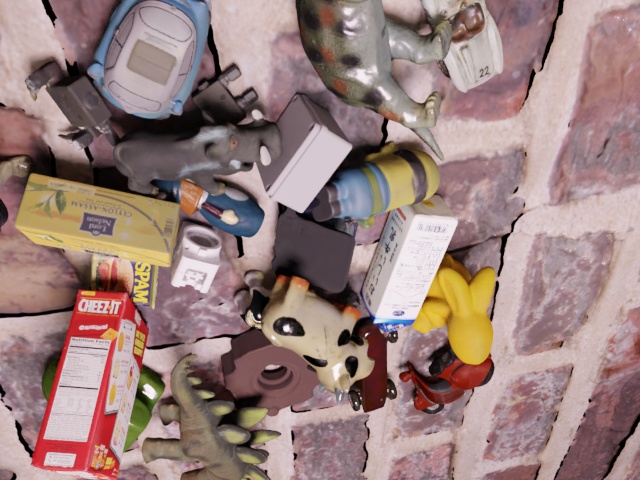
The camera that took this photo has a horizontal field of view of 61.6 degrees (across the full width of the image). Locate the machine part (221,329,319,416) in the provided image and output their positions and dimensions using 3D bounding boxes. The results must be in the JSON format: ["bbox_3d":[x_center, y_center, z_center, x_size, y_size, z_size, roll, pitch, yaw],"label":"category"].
[{"bbox_3d":[-0.078,0.219,0.908,0.179,0.056,0.179,-7,124,-10],"label":"machine part"}]

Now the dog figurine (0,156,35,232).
[{"bbox_3d":[-0.410,-0.041,0.565,0.172,0.191,0.121,-36,124,12],"label":"dog figurine"}]

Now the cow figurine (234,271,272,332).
[{"bbox_3d":[-0.046,0.118,0.822,0.167,0.098,0.068,26,107,-28],"label":"cow figurine"}]

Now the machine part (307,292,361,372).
[{"bbox_3d":[0.028,0.149,0.852,0.039,0.084,0.139,27,82,7],"label":"machine part"}]

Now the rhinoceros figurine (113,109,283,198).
[{"bbox_3d":[-0.140,-0.106,0.627,0.190,0.073,0.112,-7,157,-8],"label":"rhinoceros figurine"}]

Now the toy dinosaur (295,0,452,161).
[{"bbox_3d":[0.040,-0.233,0.596,0.192,0.131,0.404,13,144,24],"label":"toy dinosaur"}]

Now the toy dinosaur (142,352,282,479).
[{"bbox_3d":[-0.176,0.316,0.876,0.199,0.105,0.470,-6,138,11],"label":"toy dinosaur"}]

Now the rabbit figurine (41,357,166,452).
[{"bbox_3d":[-0.355,0.248,0.842,0.170,0.121,0.159,37,116,-12],"label":"rabbit figurine"}]

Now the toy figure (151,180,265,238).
[{"bbox_3d":[-0.149,-0.052,0.703,0.154,0.064,0.058,25,73,-24],"label":"toy figure"}]

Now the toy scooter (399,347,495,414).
[{"bbox_3d":[0.225,0.250,0.997,0.135,0.075,0.184,33,114,-29],"label":"toy scooter"}]

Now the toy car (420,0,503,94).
[{"bbox_3d":[0.162,-0.272,0.637,0.073,0.056,0.201,-28,126,6],"label":"toy car"}]

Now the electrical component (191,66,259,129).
[{"bbox_3d":[-0.125,-0.166,0.656,0.094,0.021,0.063,-33,125,10],"label":"electrical component"}]

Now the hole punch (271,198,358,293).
[{"bbox_3d":[-0.002,-0.002,0.768,0.116,0.092,0.142,18,132,8],"label":"hole punch"}]

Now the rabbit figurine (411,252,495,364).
[{"bbox_3d":[0.223,0.107,0.839,0.122,0.173,0.162,0,127,-10],"label":"rabbit figurine"}]

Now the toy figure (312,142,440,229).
[{"bbox_3d":[0.077,-0.068,0.710,0.180,0.089,0.082,-19,131,-31],"label":"toy figure"}]

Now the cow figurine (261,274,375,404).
[{"bbox_3d":[0.001,0.143,0.756,0.194,0.086,0.127,34,78,-27],"label":"cow figurine"}]

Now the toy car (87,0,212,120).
[{"bbox_3d":[-0.177,-0.195,0.575,0.109,0.103,0.161,23,117,-27],"label":"toy car"}]

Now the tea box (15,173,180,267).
[{"bbox_3d":[-0.261,-0.019,0.653,0.170,0.068,0.098,10,165,-11],"label":"tea box"}]

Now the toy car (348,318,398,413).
[{"bbox_3d":[0.091,0.224,0.956,0.089,0.053,0.201,-15,123,-17],"label":"toy car"}]

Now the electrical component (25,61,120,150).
[{"bbox_3d":[-0.279,-0.147,0.603,0.045,0.078,0.102,-48,137,-28],"label":"electrical component"}]
